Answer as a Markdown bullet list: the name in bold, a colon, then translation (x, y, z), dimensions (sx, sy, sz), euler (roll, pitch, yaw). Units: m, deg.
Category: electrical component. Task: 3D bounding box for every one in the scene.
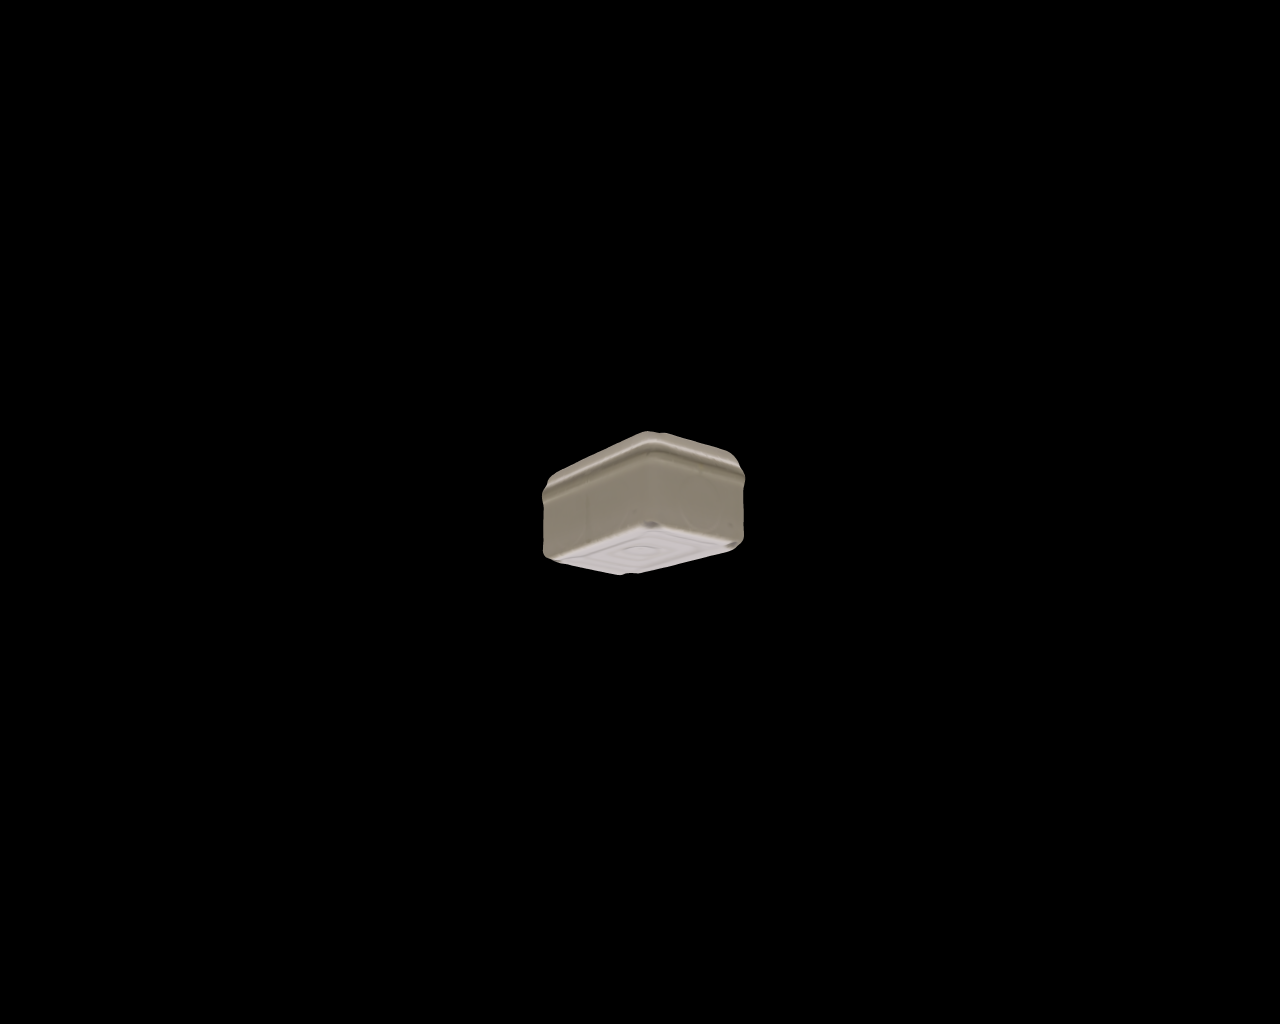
- **electrical component**: translation (0.001, -0.003, 0.650), dimensions (0.078, 0.057, 0.113), euler (14, -22, -38)
